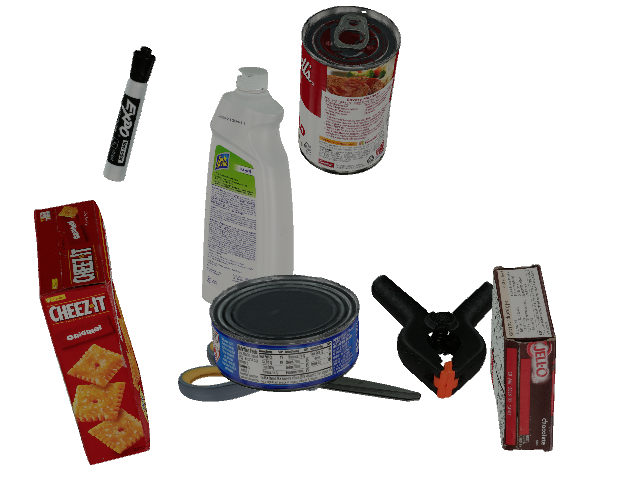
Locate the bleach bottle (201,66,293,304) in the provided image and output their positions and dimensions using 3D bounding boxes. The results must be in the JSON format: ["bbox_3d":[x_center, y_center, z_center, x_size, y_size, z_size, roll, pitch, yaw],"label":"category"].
[{"bbox_3d":[-0.068,-0.049,1.086,0.103,0.251,0.068,16,25,26],"label":"bleach bottle"}]

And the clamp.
[{"bbox_3d":[0.118,0.081,0.974,0.120,0.039,0.171,-6,32,-5],"label":"clamp"}]

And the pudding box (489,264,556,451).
[{"bbox_3d":[0.143,0.080,0.756,0.039,0.090,0.113,-1,25,4],"label":"pudding box"}]

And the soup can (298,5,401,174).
[{"bbox_3d":[0.019,-0.105,0.758,0.068,0.068,0.102,0,-41,-3],"label":"soup can"}]

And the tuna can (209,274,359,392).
[{"bbox_3d":[-0.020,0.052,0.613,0.086,0.034,0.086,-2,23,1],"label":"tuna can"}]

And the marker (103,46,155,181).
[{"bbox_3d":[-0.163,-0.107,0.910,0.020,0.121,0.020,16,24,-8],"label":"marker"}]

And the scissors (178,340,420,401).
[{"bbox_3d":[-0.030,0.112,0.817,0.096,0.016,0.202,-25,27,-38],"label":"scissors"}]

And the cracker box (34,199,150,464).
[{"bbox_3d":[-0.231,0.091,1.082,0.072,0.214,0.164,-12,34,-10],"label":"cracker box"}]
